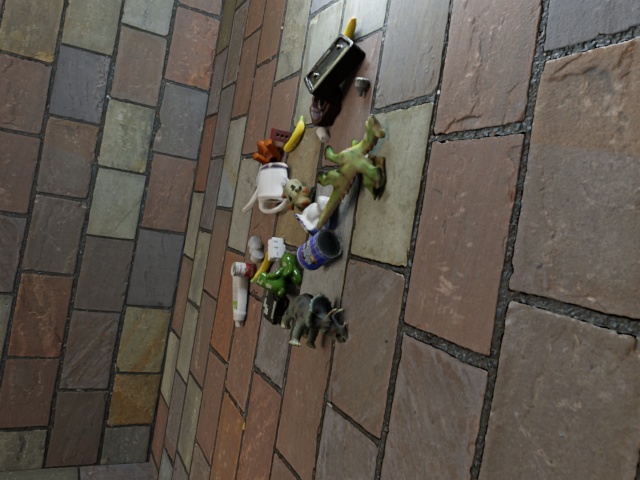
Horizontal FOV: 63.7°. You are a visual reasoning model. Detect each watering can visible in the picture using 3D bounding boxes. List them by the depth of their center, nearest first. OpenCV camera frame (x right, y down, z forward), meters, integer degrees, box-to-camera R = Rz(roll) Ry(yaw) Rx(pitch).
[{"bbox_3d":[-0.236,-0.224,2.263,0.346,0.103,0.226,-3,79,47],"label":"watering can"}]

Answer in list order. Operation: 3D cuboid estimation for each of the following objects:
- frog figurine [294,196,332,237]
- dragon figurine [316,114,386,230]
[{"bbox_3d":[0.006,-0.092,1.823,0.159,0.121,0.139,-38,27,2],"label":"frog figurine"},{"bbox_3d":[0.110,-0.197,1.636,0.245,0.122,0.407,27,107,53],"label":"dragon figurine"}]
